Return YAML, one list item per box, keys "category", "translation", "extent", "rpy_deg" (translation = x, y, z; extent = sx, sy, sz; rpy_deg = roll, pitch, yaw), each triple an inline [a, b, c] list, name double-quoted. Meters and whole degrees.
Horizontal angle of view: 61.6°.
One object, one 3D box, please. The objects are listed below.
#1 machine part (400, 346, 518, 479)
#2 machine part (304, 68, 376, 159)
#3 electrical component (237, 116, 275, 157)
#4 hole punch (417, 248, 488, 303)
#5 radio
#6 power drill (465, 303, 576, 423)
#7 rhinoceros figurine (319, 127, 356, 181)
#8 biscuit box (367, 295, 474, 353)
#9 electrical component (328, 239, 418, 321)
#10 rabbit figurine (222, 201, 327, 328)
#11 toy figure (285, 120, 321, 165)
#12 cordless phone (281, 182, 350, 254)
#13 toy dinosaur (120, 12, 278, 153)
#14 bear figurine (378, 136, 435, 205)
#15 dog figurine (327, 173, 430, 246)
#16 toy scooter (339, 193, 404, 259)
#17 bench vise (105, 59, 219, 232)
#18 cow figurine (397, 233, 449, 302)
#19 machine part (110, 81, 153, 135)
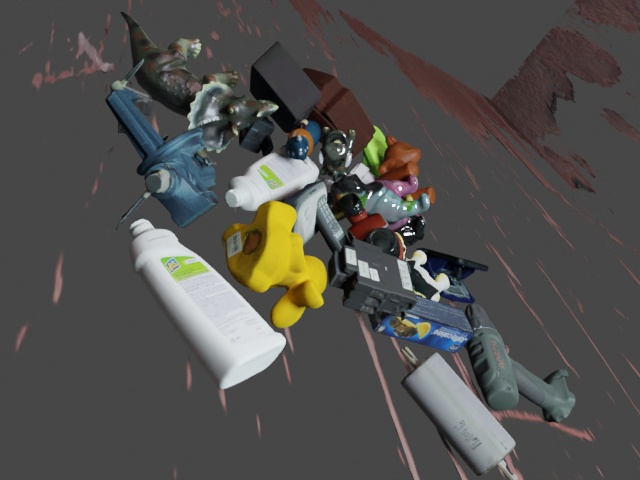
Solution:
- category: "machine part"
  translation: [0.203, 0.256, 0.801]
  extent: [0.243, 0.079, 0.079]
  rpy_deg: [50, 32, 20]
- category: "machine part"
  translation: [0.019, -0.294, 1.259]
  extent: [0.202, 0.087, 0.200]
  rpy_deg: [33, -11, 48]
- category: "electrical component"
  translation: [-0.131, -0.218, 1.108]
  extent: [0.047, 0.075, 0.119]
  rpy_deg: [20, 36, -31]
- category: "hole punch"
  translation: [0.275, 0.074, 1.144]
  extent: [0.142, 0.092, 0.116]
  rpy_deg: [11, 8, -34]
- category: "radio"
  translation: [-0.075, -0.297, 1.087]
  extent: [0.131, 0.073, 0.229]
  rpy_deg: [48, -3, -7]
- category: "power drill"
  translation: [0.368, 0.234, 1.008]
  extent: [0.207, 0.086, 0.232]
  rpy_deg: [35, 31, -13]
- category: "rhinoceros figurine"
  translation: [0.031, -0.177, 1.127]
  extent: [0.073, 0.112, 0.190]
  rpy_deg: [11, -4, 2]
- category: "biscuit box"
  translation: [0.179, 0.143, 0.951]
  extent: [0.202, 0.059, 0.063]
  rpy_deg: [19, 34, -28]
- category: "electrical component"
  translation: [0.080, 0.060, 0.859]
  extent: [0.134, 0.058, 0.115]
  rpy_deg: [19, 32, -13]
- category: "rabbit figurine"
  translation: [-0.044, 0.043, 0.803]
  extent: [0.173, 0.122, 0.162]
  rpy_deg: [34, 27, -47]
- category: "toy figure"
  translation: [-0.034, -0.190, 1.047]
  extent: [0.064, 0.058, 0.154]
  rpy_deg: [50, 27, -14]
- category: "cordless phone"
  translation: [-0.002, -0.003, 0.955]
  extent: [0.184, 0.089, 0.146]
  rpy_deg: [56, 29, -5]
- category: "toy dinosaur"
  translation: [-0.277, -0.307, 1.043]
  extent: [0.405, 0.131, 0.192]
  rpy_deg: [32, 29, 2]
- category: "bear figurine"
  translation: [0.203, -0.167, 1.254]
  extent: [0.120, 0.132, 0.196]
  rpy_deg: [50, 44, -28]
- category: "dog figurine"
  translation: [0.105, -0.059, 1.123]
  extent: [0.219, 0.191, 0.108]
  rpy_deg: [-7, 46, -5]
- category: "toy scooter"
  translation: [0.099, 0.005, 1.007]
  extent: [0.184, 0.075, 0.135]
  rpy_deg: [57, -8, 38]
- category: "bench vise"
  translation: [-0.244, -0.135, 0.801]
  extent: [0.240, 0.129, 0.224]
  rpy_deg: [54, 21, -6]
- category: "cow figurine"
  translation: [0.167, 0.059, 1.053]
  extent: [0.167, 0.068, 0.098]
  rpy_deg: [48, 37, 19]
- category: "machine part"
  translation: [-0.332, -0.231, 0.943]
  extent: [0.084, 0.039, 0.139]
  rpy_deg: [27, 29, -33]
